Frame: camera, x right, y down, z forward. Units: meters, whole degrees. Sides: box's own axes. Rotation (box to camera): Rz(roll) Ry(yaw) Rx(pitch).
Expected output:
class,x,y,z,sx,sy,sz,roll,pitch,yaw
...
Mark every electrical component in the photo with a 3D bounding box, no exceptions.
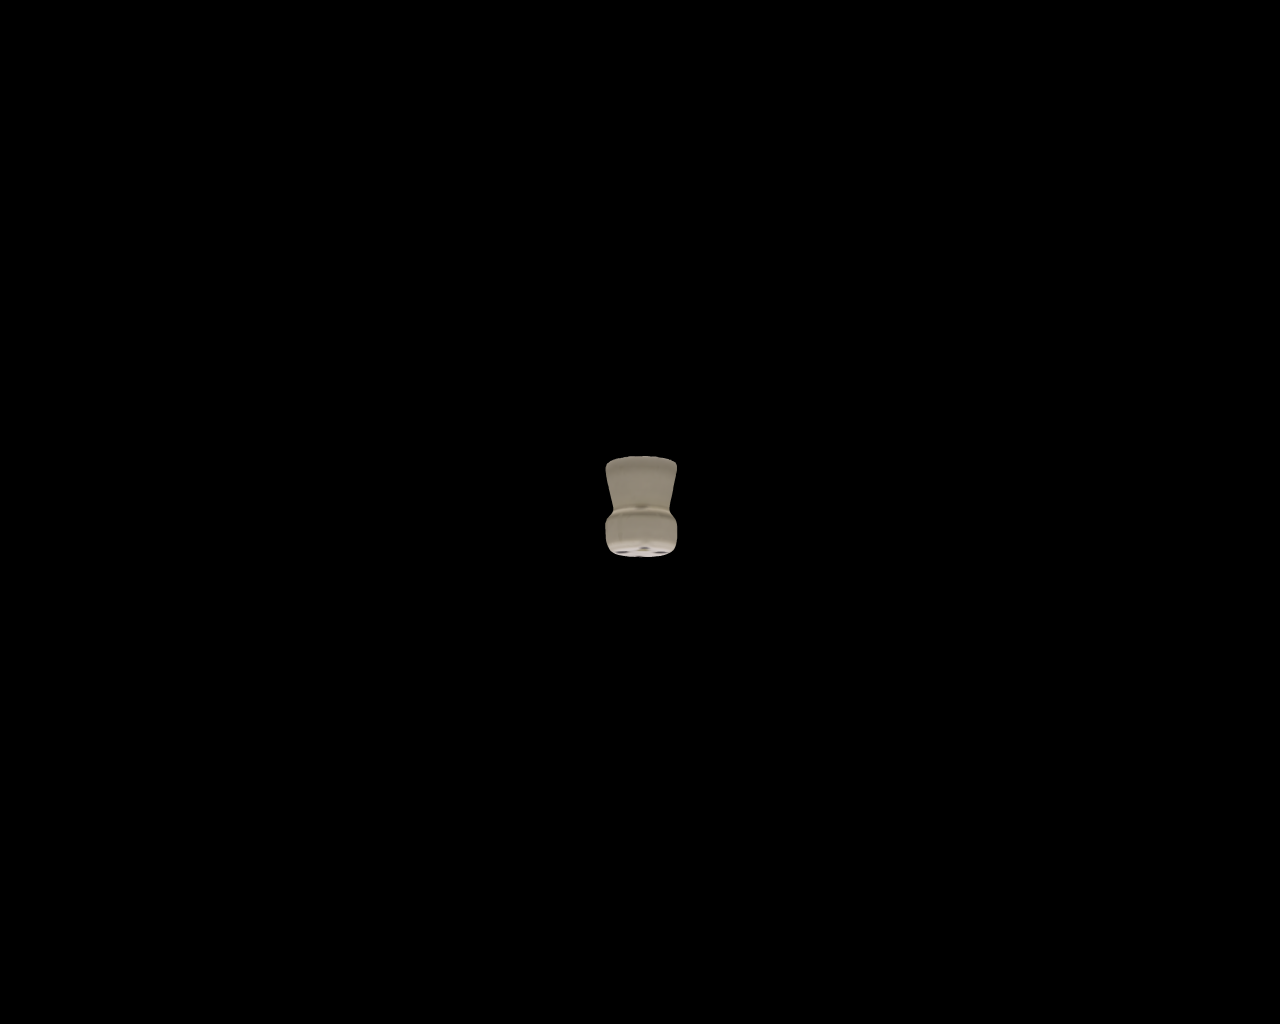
class,x,y,z,sx,sy,sz,roll,pitch,yaw
electrical component,0.001,-0.003,0.650,0.045,0.055,0.045,0,-11,0
